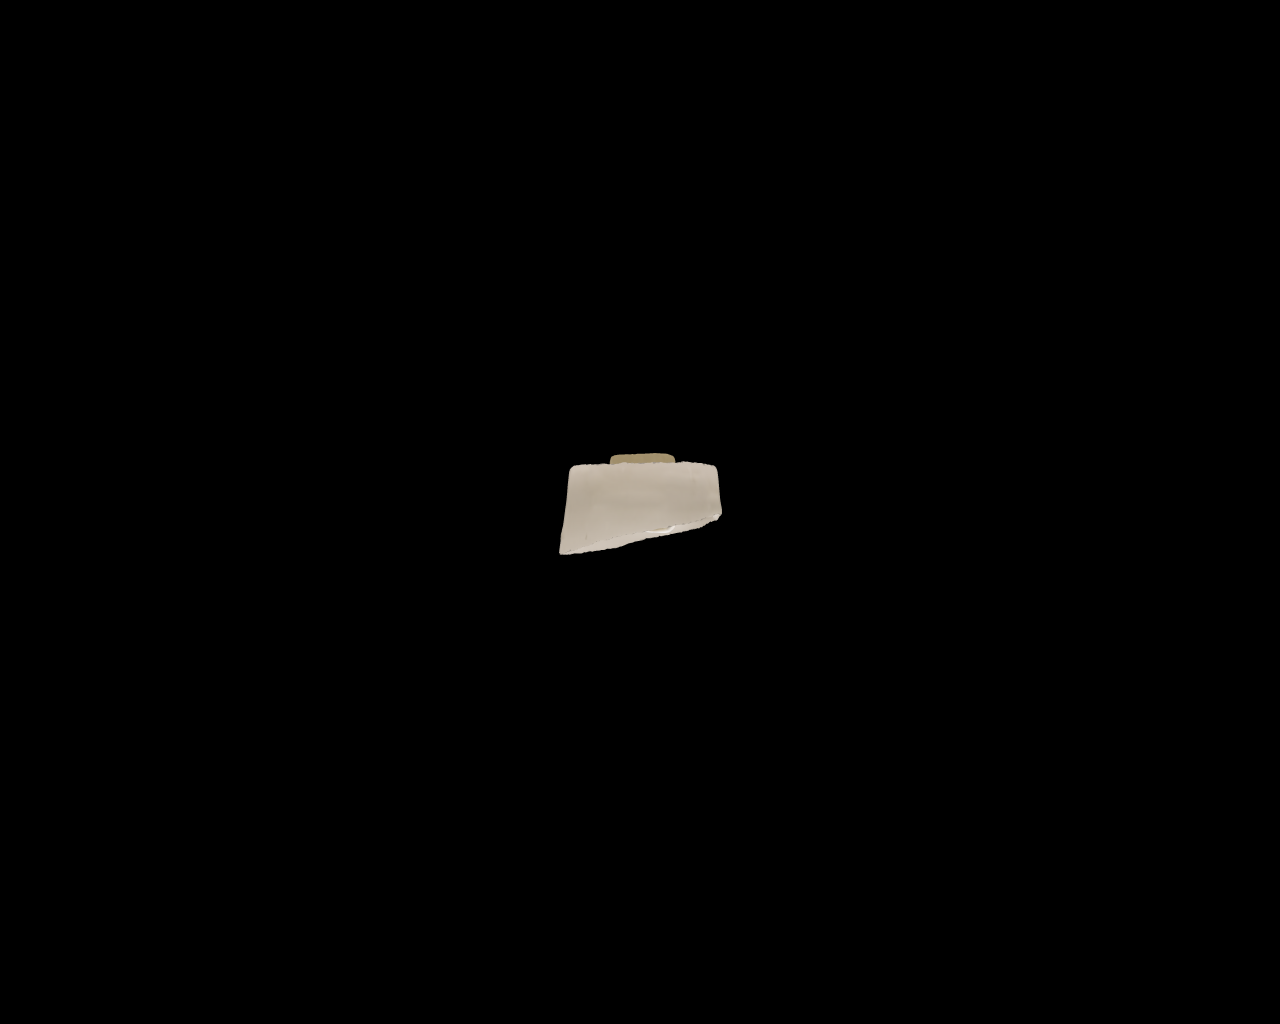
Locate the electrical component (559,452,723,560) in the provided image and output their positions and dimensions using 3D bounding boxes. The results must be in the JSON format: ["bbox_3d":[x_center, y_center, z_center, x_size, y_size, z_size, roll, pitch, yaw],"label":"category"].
[{"bbox_3d":[0.001,-0.003,0.650,0.099,0.064,0.099,0,-2,0],"label":"electrical component"}]
